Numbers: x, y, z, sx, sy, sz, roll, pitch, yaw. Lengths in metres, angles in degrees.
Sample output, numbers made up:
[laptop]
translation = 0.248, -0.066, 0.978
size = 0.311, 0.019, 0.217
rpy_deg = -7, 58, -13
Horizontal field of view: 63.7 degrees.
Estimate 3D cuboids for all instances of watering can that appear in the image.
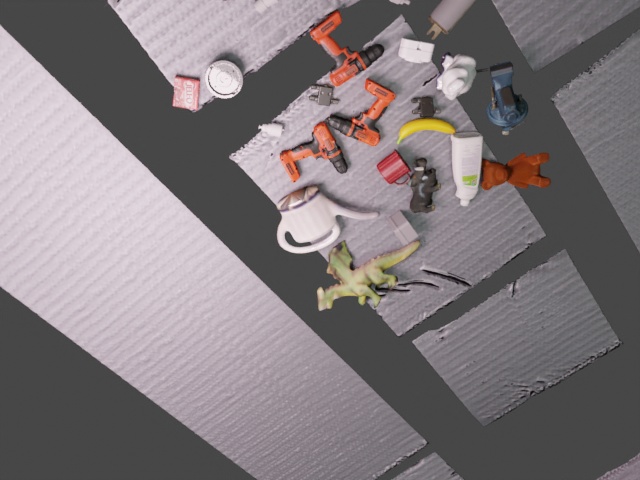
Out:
[watering can]
translation = 0.005, -0.086, 1.704
size = 0.347, 0.106, 0.221
rpy_deg = -25, 115, 7

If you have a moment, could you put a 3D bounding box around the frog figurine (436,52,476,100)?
[frog figurine]
translation = 0.417, -0.485, 1.539
size = 0.122, 0.162, 0.135
rpy_deg = 26, 110, -19

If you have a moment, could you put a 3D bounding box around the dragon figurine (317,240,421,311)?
[dragon figurine]
translation = 0.141, 0.100, 1.817
size = 0.241, 0.123, 0.408
rpy_deg = 36, 97, -11
